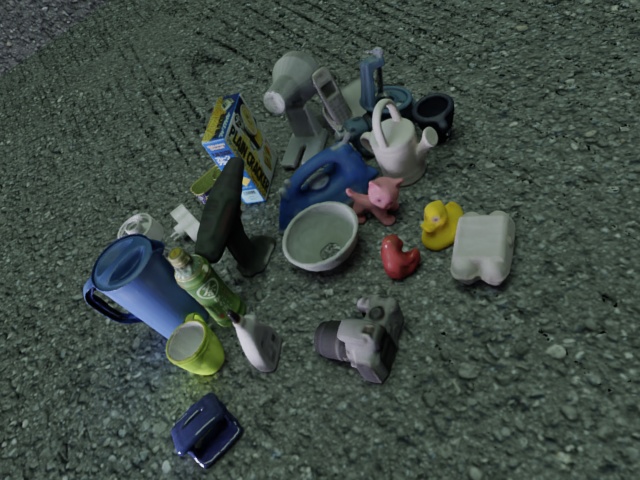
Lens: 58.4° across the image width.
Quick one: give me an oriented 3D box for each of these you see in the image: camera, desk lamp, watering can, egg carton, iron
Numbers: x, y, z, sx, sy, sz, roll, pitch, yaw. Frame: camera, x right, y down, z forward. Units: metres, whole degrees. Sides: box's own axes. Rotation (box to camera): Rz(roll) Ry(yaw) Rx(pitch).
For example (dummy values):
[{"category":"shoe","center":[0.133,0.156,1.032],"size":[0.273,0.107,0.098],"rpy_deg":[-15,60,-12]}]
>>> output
[{"category":"camera","center":[0.063,0.162,1.013],"size":[0.136,0.101,0.143],"rpy_deg":[4,55,29]},{"category":"desk lamp","center":[-0.057,-0.318,1.389],"size":[0.117,0.214,0.203],"rpy_deg":[-2,53,25]},{"category":"watering can","center":[0.163,-0.214,1.207],"size":[0.172,0.195,0.101],"rpy_deg":[-9,50,20]},{"category":"egg carton","center":[0.297,0.013,1.041],"size":[0.107,0.070,0.150],"rpy_deg":[-1,53,26]},{"category":"iron","center":[-0.007,-0.123,1.254],"size":[0.258,0.142,0.118],"rpy_deg":[-35,46,-4]}]

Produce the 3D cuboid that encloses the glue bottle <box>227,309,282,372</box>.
[{"category":"glue bottle","center":[-0.124,0.173,1.047],"size":[0.037,0.174,0.078],"rpy_deg":[-5,52,23]}]

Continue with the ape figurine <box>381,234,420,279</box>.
[{"category":"ape figurine","center":[0.145,0.025,1.091],"size":[0.077,0.092,0.076],"rpy_deg":[27,69,39]}]

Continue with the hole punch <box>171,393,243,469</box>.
[{"category":"hole punch","center":[-0.213,0.332,1.018],"size":[0.109,0.091,0.100],"rpy_deg":[-44,47,-12]}]

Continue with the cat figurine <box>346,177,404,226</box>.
[{"category":"cat figurine","center":[0.114,-0.091,1.183],"size":[0.127,0.118,0.067],"rpy_deg":[2,55,28]}]

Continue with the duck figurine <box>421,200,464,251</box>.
[{"category":"duck figurine","center":[0.231,-0.042,1.107],"size":[0.077,0.086,0.105],"rpy_deg":[28,69,40]}]

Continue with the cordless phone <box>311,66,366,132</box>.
[{"category":"cordless phone","center":[0.062,-0.354,1.379],"size":[0.148,0.186,0.093],"rpy_deg":[-40,47,-8]}]

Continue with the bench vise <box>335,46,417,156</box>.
[{"category":"bench vise","center":[0.122,-0.304,1.284],"size":[0.121,0.220,0.208],"rpy_deg":[25,68,39]}]

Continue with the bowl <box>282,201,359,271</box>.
[{"category":"bowl","center":[0.011,0.004,1.187],"size":[0.167,0.075,0.167],"rpy_deg":[-14,49,16]}]

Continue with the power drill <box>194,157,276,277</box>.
[{"category":"power drill","center":[-0.177,-0.030,1.215],"size":[0.075,0.209,0.230],"rpy_deg":[1,54,28]}]

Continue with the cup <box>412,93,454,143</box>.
[{"category":"cup","center":[0.262,-0.253,1.260],"size":[0.091,0.095,0.117],"rpy_deg":[-25,47,6]}]
